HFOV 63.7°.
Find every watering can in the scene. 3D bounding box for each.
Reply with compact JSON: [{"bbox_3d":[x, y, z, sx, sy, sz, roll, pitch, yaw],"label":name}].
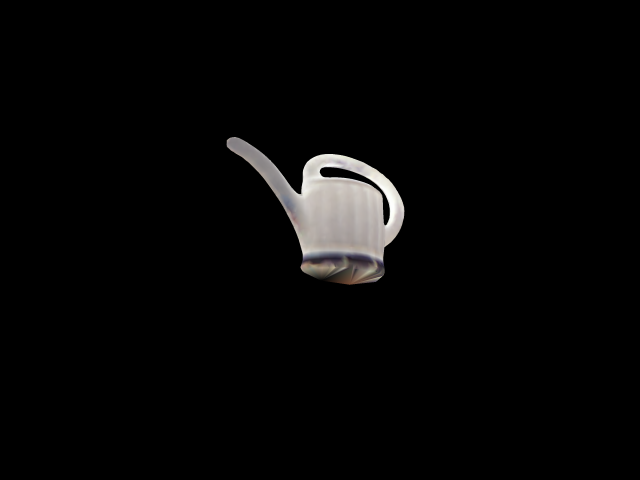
[{"bbox_3d":[0.003,-0.043,0.850,0.347,0.227,0.103,10,-20,-30],"label":"watering can"}]
